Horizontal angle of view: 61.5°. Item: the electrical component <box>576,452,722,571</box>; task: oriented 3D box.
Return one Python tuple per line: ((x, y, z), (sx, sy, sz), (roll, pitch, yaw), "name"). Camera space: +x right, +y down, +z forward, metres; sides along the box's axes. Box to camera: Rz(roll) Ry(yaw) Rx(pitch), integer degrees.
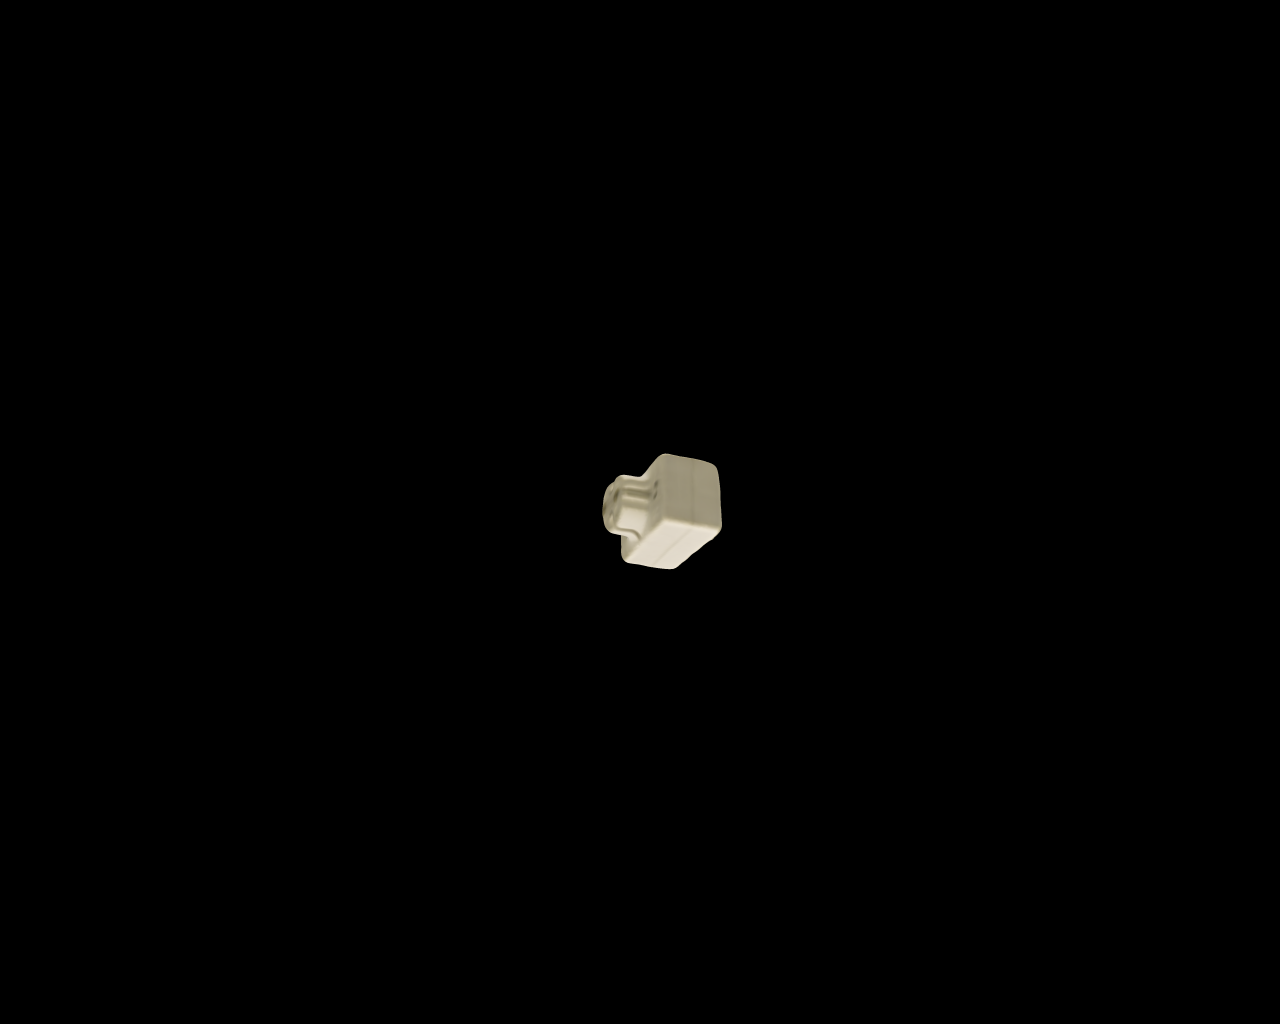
((0.001, -0.003, 0.650), (0.077, 0.047, 0.065), (11, -29, -21), "electrical component")
